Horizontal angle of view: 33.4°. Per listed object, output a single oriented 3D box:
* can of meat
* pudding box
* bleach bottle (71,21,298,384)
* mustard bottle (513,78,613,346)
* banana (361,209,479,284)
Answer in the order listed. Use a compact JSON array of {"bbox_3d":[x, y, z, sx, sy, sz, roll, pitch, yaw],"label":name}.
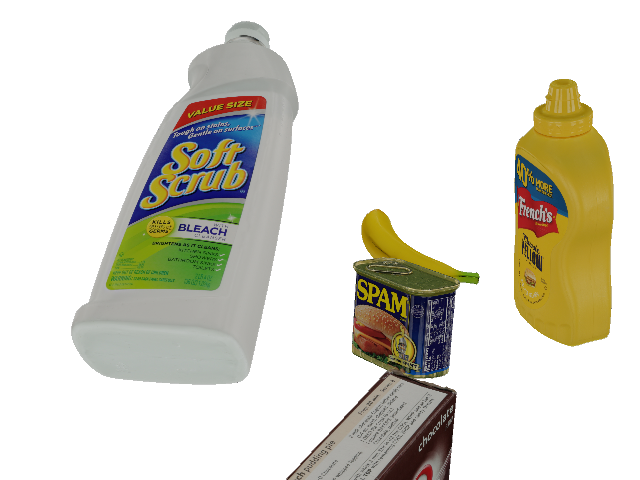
[{"bbox_3d":[0.072,0.068,0.949,0.057,0.084,0.102,-8,18,-36],"label":"can of meat"},{"bbox_3d":[0.016,0.122,0.456,0.039,0.090,0.113,18,36,25],"label":"pudding box"},{"bbox_3d":[-0.072,-0.037,0.656,0.102,0.250,0.068,2,-35,9],"label":"bleach bottle"},{"bbox_3d":[0.177,-0.025,0.782,0.058,0.192,0.096,-12,28,-12],"label":"mustard bottle"},{"bbox_3d":[0.089,0.012,1.182,0.069,0.037,0.198,2,23,-34],"label":"banana"}]
